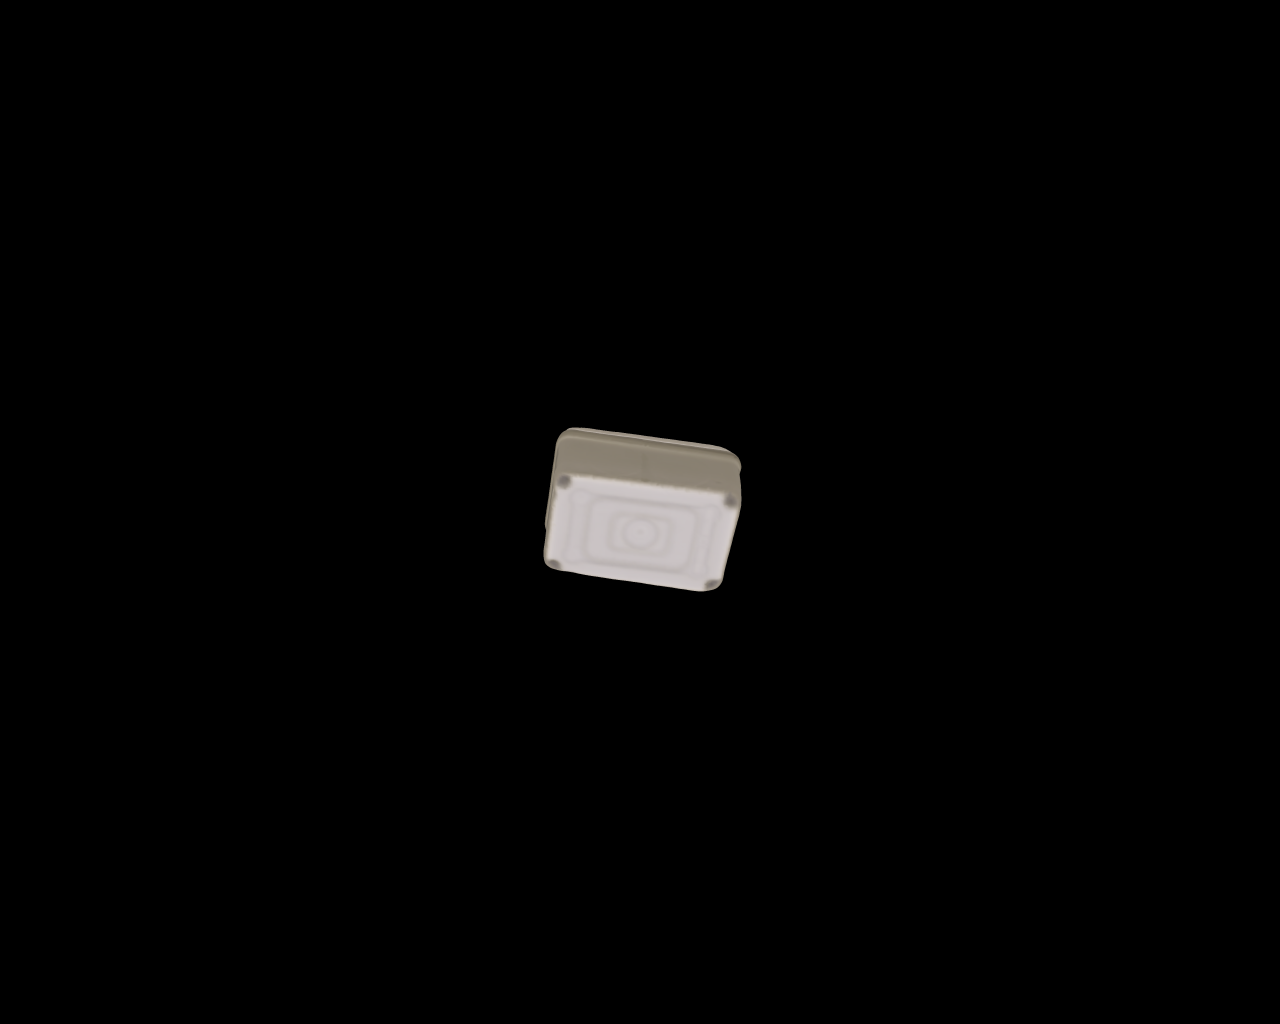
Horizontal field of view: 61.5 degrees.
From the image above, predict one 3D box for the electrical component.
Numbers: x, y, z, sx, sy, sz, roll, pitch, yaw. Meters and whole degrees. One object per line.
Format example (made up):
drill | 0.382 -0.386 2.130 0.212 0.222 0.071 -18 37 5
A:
electrical component | 0.001 -0.003 0.650 0.113 0.078 0.057 8 34 -5
